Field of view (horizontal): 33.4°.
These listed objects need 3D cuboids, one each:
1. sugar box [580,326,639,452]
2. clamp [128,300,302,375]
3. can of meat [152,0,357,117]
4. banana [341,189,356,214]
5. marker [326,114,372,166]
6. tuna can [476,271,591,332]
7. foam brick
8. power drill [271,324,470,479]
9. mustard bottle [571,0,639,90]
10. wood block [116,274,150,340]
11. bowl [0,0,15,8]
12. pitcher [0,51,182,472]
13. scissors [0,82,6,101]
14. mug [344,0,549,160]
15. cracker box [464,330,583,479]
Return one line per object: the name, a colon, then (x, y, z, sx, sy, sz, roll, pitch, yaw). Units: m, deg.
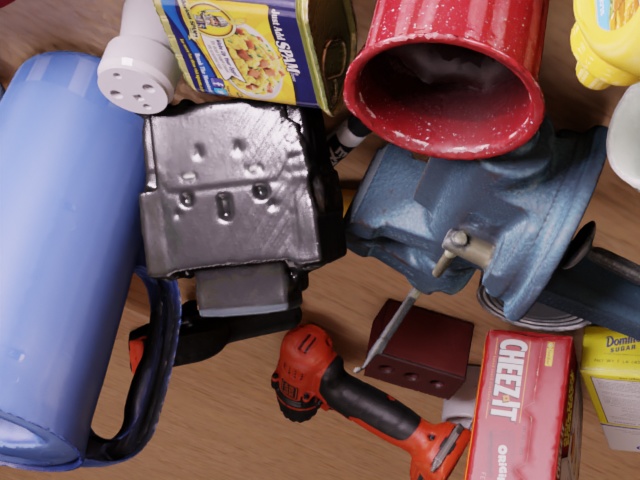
sugar box: (0.270, 0.126, 0.862, 0.093, 0.048, 0.176, 2, 153, 24)
clamp: (-0.108, 0.075, 0.883, 0.120, 0.039, 0.171, -7, -177, 37)
can of meat: (-0.032, -0.115, 0.554, 0.084, 0.057, 0.102, 9, 151, 16)
banana: (-0.024, 0.000, 0.788, 0.069, 0.037, 0.198, 6, 157, -22)
marker: (0.009, -0.059, 0.676, 0.020, 0.020, 0.121, 24, 151, -17)
tuna can: (0.156, 0.031, 0.754, 0.086, 0.033, 0.086, 12, 152, 6)
foam brick: (0.081, 0.091, 0.881, 0.078, 0.051, 0.053, 16, 152, -2)
power drill: (0.039, 0.164, 0.977, 0.188, 0.057, 0.184, 31, 157, 12)
mustard bottle: (0.147, -0.118, 0.416, 0.058, 0.096, 0.192, 17, 152, -5)
wood block: (-0.219, -0.010, 0.803, 0.205, 0.090, 0.091, 28, 151, -23)
bowl: (-0.212, -0.165, 0.551, 0.162, 0.055, 0.162, 12, 153, 6)
pitcher: (-0.164, 0.014, 0.653, 0.145, 0.242, 0.149, 6, 151, 15)
scissors: (-0.284, -0.097, 0.735, 0.202, 0.096, 0.016, 28, 140, 48)
mug: (0.057, -0.095, 0.519, 0.093, 0.081, 0.117, 32, 147, -30)
cracker box: (0.165, 0.179, 0.851, 0.072, 0.164, 0.213, 4, 160, 18)
